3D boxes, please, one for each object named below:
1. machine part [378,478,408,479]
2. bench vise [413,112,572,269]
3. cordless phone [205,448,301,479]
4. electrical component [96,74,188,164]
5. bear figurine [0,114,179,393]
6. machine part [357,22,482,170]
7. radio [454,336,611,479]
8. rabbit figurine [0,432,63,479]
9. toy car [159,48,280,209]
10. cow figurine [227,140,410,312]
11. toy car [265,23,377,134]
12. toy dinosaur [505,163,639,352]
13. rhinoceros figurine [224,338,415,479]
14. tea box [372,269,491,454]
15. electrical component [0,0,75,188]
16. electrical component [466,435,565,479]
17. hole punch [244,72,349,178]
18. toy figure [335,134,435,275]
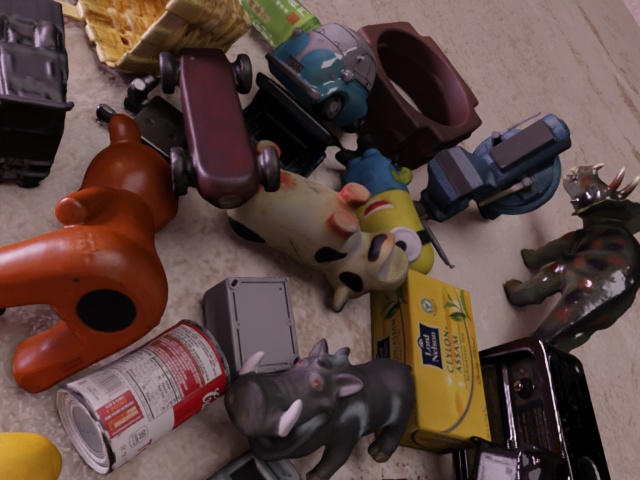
[{"bbox_3d":[0.051,0.282,0.427,0.179,0.056,0.179,21,51,-28],"label":"machine part"},{"bbox_3d":[0.233,-0.068,0.736,0.129,0.223,0.240,52,9,23],"label":"bench vise"},{"bbox_3d":[-0.052,0.225,0.363,0.147,0.088,0.184,43,25,18],"label":"cordless phone"},{"bbox_3d":[-0.155,-0.116,0.530,0.102,0.045,0.078,41,44,-9],"label":"electrical component"},{"bbox_3d":[-0.174,-0.006,0.411,0.132,0.120,0.196,-20,40,-3],"label":"bear figurine"},{"bbox_3d":[0.125,-0.210,0.781,0.201,0.087,0.201,-30,81,-45],"label":"machine part"},{"bbox_3d":[0.206,0.220,0.533,0.073,0.131,0.230,23,51,-28],"label":"radio"},{"bbox_3d":[-0.197,0.184,0.279,0.162,0.121,0.173,13,41,-20],"label":"rabbit figurine"},{"bbox_3d":[-0.094,-0.106,0.480,0.089,0.053,0.202,-7,51,-15],"label":"toy car"},{"bbox_3d":[-0.001,-0.002,0.538,0.195,0.127,0.085,25,50,-4],"label":"cow figurine"},{"bbox_3d":[0.019,-0.200,0.646,0.109,0.103,0.161,48,18,23],"label":"toy car"},{"bbox_3d":[0.373,0.044,0.736,0.131,0.192,0.405,41,44,-6],"label":"toy dinosaur"},{"bbox_3d":[0.008,0.135,0.437,0.190,0.112,0.073,9,29,-42],"label":"rhinoceros figurine"},{"bbox_3d":[0.112,0.127,0.566,0.098,0.068,0.170,20,53,-28],"label":"tea box"},{"bbox_3d":[-0.239,-0.124,0.421,0.058,0.115,0.134,2,64,-40],"label":"electrical component"},{"bbox_3d":[0.161,0.235,0.462,0.047,0.075,0.119,30,61,-28],"label":"electrical component"},{"bbox_3d":[-0.043,-0.115,0.600,0.142,0.092,0.116,38,14,-3],"label":"hole punch"},{"bbox_3d":[0.079,-0.034,0.636,0.089,0.082,0.180,2,59,-38],"label":"toy figure"}]
